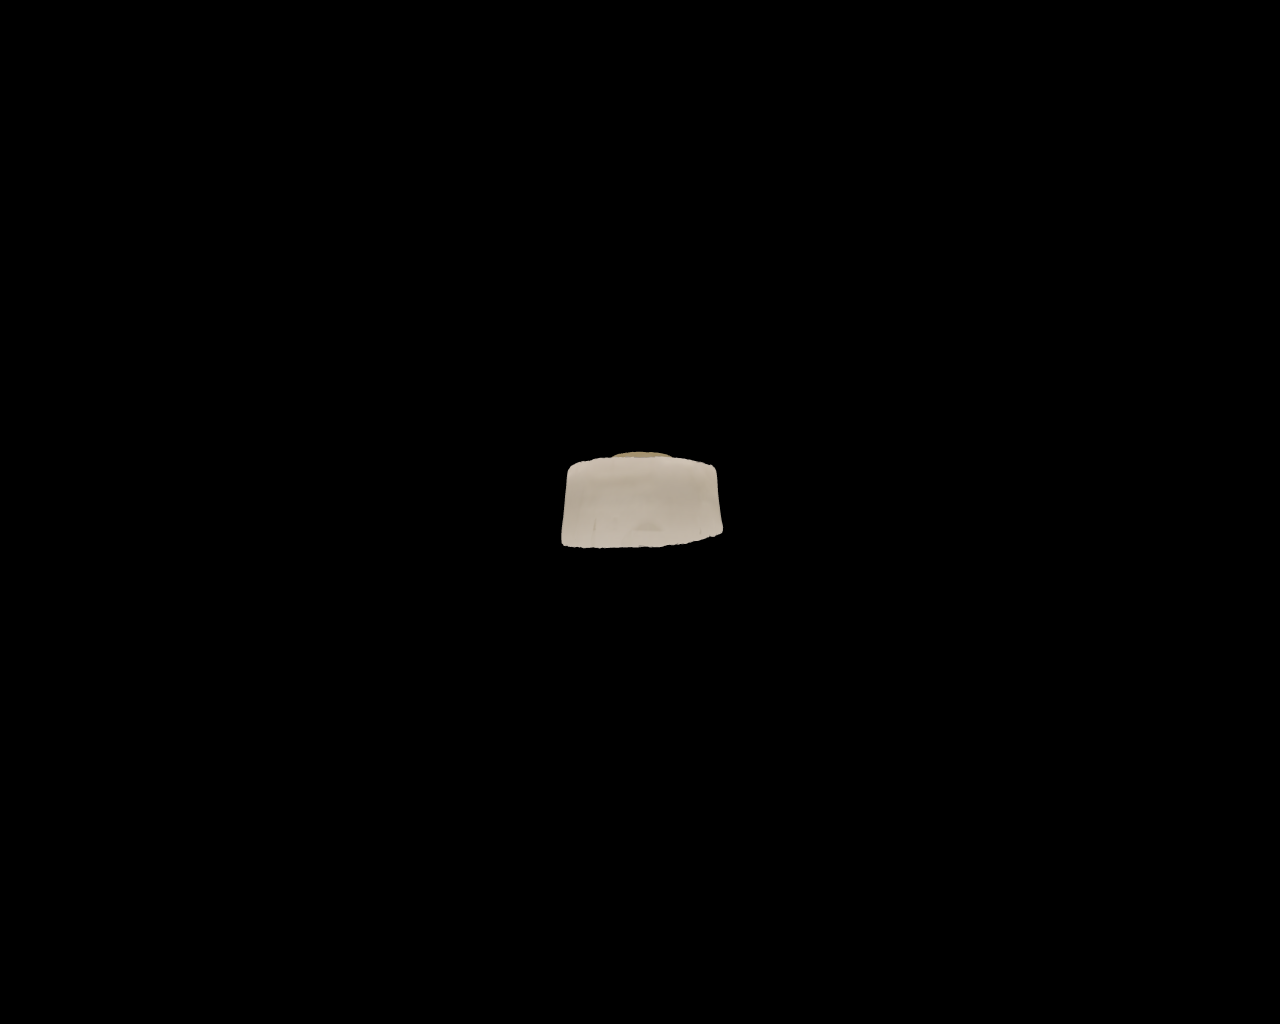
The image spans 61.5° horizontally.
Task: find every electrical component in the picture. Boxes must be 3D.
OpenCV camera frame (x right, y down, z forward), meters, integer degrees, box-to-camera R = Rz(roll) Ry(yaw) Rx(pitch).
[{"bbox_3d":[0.001,-0.003,0.650,0.099,0.064,0.099,0,-7,0],"label":"electrical component"}]
